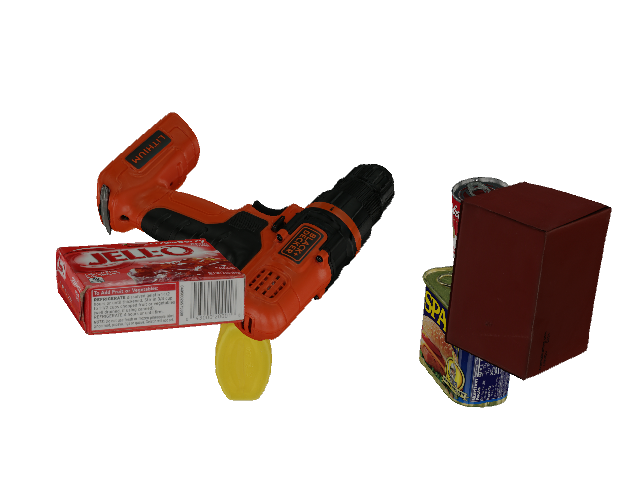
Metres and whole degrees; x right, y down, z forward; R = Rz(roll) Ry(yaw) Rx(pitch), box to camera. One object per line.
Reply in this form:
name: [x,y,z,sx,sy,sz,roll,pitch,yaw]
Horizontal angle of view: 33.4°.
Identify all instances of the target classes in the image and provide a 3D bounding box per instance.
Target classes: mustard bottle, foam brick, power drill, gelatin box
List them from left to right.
gelatin box: [-0.094,0.023,0.582,0.089,0.030,0.073,-3,17,-23]
power drill: [-0.057,-0.027,0.802,0.188,0.057,0.184,26,49,20]
mustard bottle: [-0.082,0.082,1.155,0.058,0.096,0.191,-1,27,-3]
foam brick: [0.098,0.017,0.512,0.052,0.078,0.051,-16,30,-40]

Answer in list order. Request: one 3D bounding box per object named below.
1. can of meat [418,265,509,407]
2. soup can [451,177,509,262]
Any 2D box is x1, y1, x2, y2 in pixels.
can of meat: [0.123,0.081,0.905,0.057,0.084,0.102,-6,27,-17]
soup can: [0.189,-0.014,1.249,0.068,0.102,0.068,-4,30,2]
